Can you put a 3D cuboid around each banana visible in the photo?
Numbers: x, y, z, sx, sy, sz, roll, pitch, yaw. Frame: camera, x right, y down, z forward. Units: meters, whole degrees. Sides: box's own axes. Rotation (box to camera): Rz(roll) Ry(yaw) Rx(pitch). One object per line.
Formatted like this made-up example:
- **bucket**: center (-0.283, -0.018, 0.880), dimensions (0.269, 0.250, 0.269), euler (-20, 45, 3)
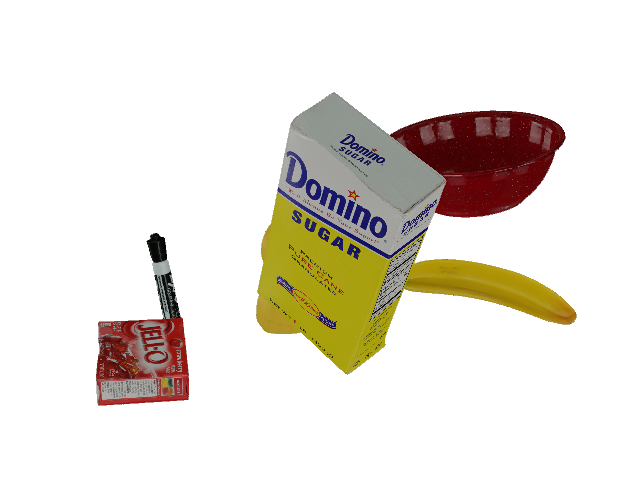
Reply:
- **banana**: center (0.165, 0.051, 1.107), dimensions (0.198, 0.037, 0.069), euler (8, 39, 11)

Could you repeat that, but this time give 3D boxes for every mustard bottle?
- **mustard bottle**: center (-0.027, 0.021, 1.331), dimensions (0.096, 0.192, 0.058), euler (-6, 28, -22)

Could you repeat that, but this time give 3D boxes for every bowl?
- **bowl**: center (0.133, -0.063, 0.933), dimensions (0.162, 0.055, 0.162), euler (-8, 23, 3)

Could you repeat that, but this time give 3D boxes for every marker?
- **marker**: center (-0.162, 0.051, 1.117), dimensions (0.020, 0.121, 0.020), euler (-9, 17, 2)

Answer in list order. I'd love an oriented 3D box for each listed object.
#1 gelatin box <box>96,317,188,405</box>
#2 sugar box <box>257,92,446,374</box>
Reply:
- **gelatin box**: center (-0.147, 0.098, 0.884), dimensions (0.073, 0.030, 0.089), euler (-2, 28, -9)
- **sugar box**: center (0.013, 0.001, 0.677), dimensions (0.048, 0.093, 0.176), euler (-37, -24, -30)
